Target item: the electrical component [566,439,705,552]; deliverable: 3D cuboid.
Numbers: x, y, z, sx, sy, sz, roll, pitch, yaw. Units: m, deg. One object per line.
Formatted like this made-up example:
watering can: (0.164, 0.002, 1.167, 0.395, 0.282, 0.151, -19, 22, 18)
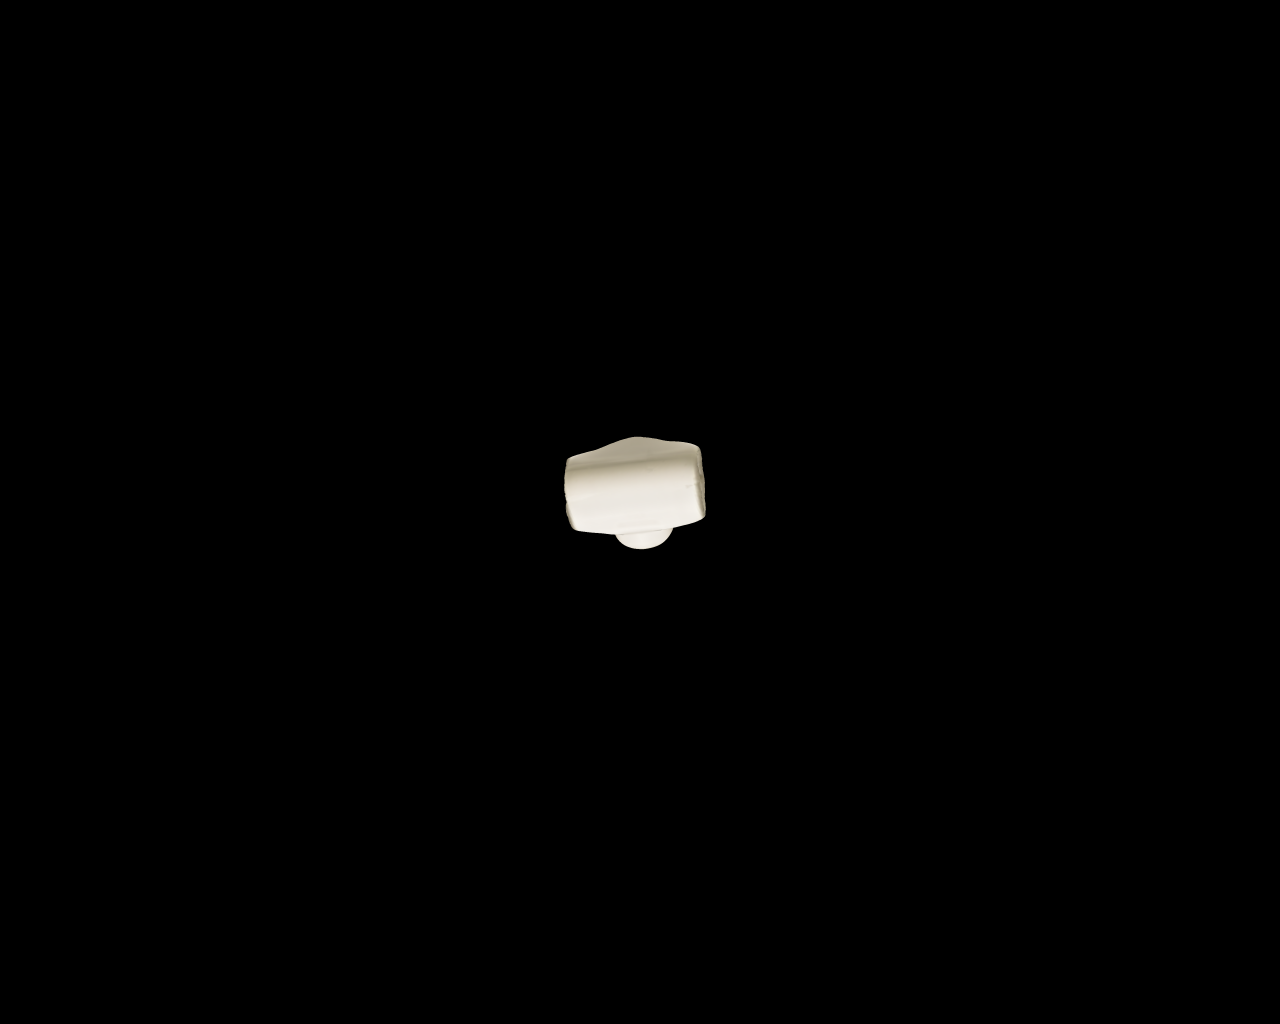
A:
electrical component: (0.001, -0.003, 0.650, 0.077, 0.043, 0.079, -6, -43, 7)
